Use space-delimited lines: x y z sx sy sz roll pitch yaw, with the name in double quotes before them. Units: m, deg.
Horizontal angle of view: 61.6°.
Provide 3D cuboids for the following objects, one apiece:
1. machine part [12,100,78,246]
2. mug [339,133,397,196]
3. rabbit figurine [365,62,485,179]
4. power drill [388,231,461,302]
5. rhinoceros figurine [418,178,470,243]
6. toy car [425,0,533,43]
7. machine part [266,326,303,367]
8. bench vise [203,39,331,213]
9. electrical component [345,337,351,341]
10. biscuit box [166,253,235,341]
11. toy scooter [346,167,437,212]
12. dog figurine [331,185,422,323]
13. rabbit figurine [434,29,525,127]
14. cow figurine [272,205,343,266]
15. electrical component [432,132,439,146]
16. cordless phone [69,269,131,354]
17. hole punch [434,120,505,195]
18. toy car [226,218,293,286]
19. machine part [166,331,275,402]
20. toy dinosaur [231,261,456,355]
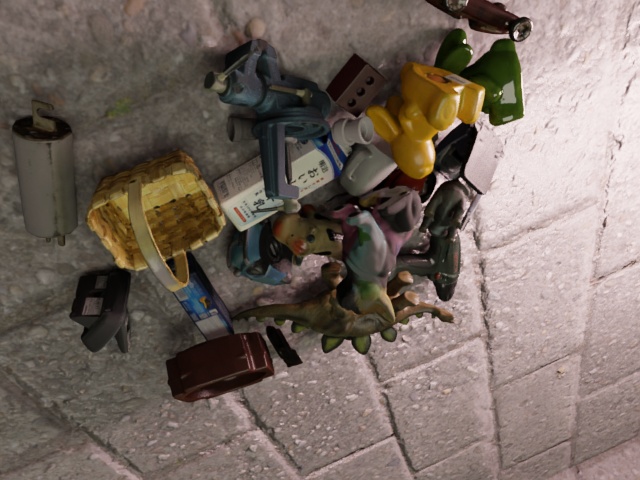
"machine part" -0.402 -0.090 0.791 0.079 0.079 0.243 -2 129 -21
"mug" 0.079 -0.126 0.946 0.107 0.081 0.109 -53 168 31
"rabbit figurine" 0.153 -0.182 0.855 0.122 0.163 0.173 -35 144 -43
"power drill" 0.217 0.075 1.186 0.207 0.086 0.231 -8 132 -10
"rhinoceros figurine" 0.240 -0.058 1.038 0.073 0.112 0.190 16 166 11
"toy car" 0.240 -0.352 0.826 0.202 0.089 0.053 10 122 -30
"machine part" -0.081 0.244 1.212 0.039 0.084 0.138 -38 144 -11
"bench vise" -0.066 -0.160 0.788 0.129 0.240 0.223 -6 176 33
"electrical component" 0.072 0.189 1.248 0.078 0.045 0.102 17 122 1
"biscuit box" -0.233 0.115 1.043 0.059 0.063 0.202 -22 133 -2
"toy scooter" 0.127 -0.079 1.020 0.135 0.075 0.183 24 109 -12
"dog figurine" 0.107 0.031 0.948 0.191 0.109 0.219 -22 112 -19
"rabbit figurine" 0.241 -0.258 0.893 0.170 0.121 0.158 -12 130 7
"cow figurine" -0.002 -0.003 0.995 0.195 0.127 0.085 14 119 -34
"electrical component" 0.188 -0.189 0.987 0.063 0.021 0.093 -5 129 -19
"cordless phone" -0.373 0.159 0.963 0.089 0.147 0.184 -5 127 -9
"hole punch" 0.277 -0.159 1.014 0.142 0.092 0.115 28 86 -43
"toy car" -0.119 0.029 1.000 0.103 0.109 0.161 -9 155 26
"machine part" -0.204 0.263 1.116 0.201 0.087 0.201 -16 159 -4
"toy dinosaur" 0.040 0.150 1.107 0.472 0.105 0.198 6 130 1
